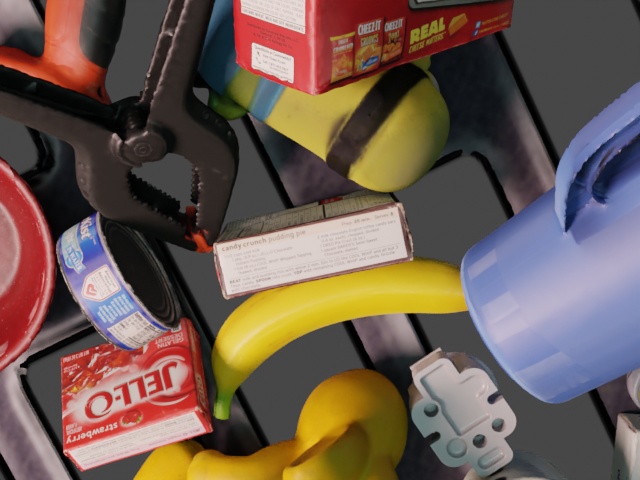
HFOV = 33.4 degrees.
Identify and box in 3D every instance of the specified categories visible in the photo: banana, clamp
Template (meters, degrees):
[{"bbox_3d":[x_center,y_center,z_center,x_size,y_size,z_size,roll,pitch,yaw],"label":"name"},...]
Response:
[{"bbox_3d":[0.009,0.046,0.678,0.198,0.037,0.069,-23,120,6],"label":"banana"},{"bbox_3d":[-0.112,-0.062,0.590,0.164,0.036,0.210,-16,139,-1],"label":"clamp"}]

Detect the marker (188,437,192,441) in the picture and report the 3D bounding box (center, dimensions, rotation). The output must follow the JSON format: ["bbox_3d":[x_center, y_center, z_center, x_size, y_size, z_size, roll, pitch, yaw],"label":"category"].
[{"bbox_3d":[-0.094,0.145,0.701,0.020,0.020,0.121,4,99,0],"label":"marker"}]

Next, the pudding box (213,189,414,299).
[{"bbox_3d":[-0.004,0.001,0.641,0.113,0.090,0.039,-14,99,2],"label":"pudding box"}]

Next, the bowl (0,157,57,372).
[{"bbox_3d":[-0.237,0.010,0.662,0.162,0.055,0.162,0,99,0],"label":"bowl"}]

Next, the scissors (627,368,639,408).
[{"bbox_3d":[0.228,0.012,0.678,0.096,0.016,0.202,17,99,-2],"label":"scissors"}]

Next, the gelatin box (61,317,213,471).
[{"bbox_3d":[-0.115,0.095,0.665,0.089,0.073,0.030,-18,137,4],"label":"gelatin box"}]

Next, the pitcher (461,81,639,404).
[{"bbox_3d":[0.195,-0.013,0.587,0.243,0.144,0.149,-35,88,25],"label":"pitcher"}]

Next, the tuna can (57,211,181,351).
[{"bbox_3d":[-0.122,0.024,0.648,0.034,0.086,0.086,-31,98,7],"label":"tuna can"}]

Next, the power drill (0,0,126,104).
[{"bbox_3d":[-0.166,-0.167,0.623,0.184,0.057,0.188,22,103,14],"label":"power drill"}]

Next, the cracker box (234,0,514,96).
[{"bbox_3d":[0.032,-0.198,0.532,0.072,0.163,0.214,25,128,39],"label":"cracker box"}]

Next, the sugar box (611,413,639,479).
[{"bbox_3d":[0.279,0.166,0.688,0.176,0.048,0.093,3,99,-1],"label":"sugar box"}]
